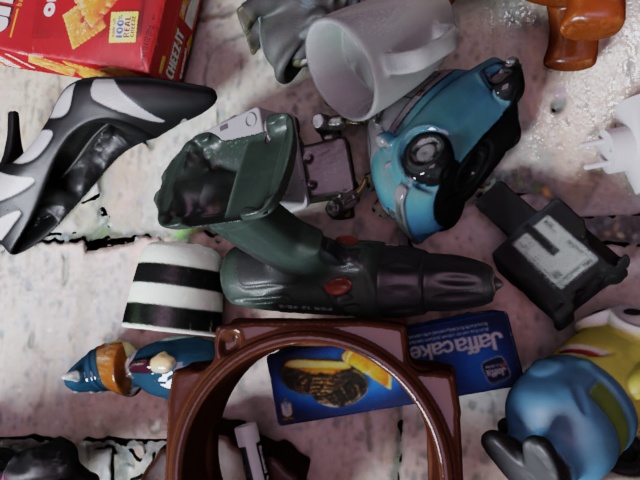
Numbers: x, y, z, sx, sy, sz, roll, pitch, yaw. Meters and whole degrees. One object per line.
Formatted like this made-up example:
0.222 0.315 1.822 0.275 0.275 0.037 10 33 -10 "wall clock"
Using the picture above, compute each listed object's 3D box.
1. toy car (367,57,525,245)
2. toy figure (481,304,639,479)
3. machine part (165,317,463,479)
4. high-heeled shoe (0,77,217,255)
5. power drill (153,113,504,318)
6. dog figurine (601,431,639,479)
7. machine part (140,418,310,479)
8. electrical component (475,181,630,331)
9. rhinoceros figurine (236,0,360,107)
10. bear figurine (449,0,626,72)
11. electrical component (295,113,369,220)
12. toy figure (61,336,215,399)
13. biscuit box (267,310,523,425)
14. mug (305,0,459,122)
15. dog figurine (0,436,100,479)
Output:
0.093 -0.086 0.447 0.103 0.109 0.161 35 83 28 "toy car"
0.196 0.114 0.391 0.082 0.180 0.089 21 134 46 "toy figure"
-0.003 0.156 0.380 0.202 0.087 0.201 -1 82 9 "machine part"
-0.212 -0.067 0.509 0.249 0.086 0.145 -5 88 14 "high-heeled shoe"
-0.001 -0.001 0.399 0.232 0.207 0.086 -4 66 30 "power drill"
0.201 0.250 0.417 0.172 0.121 0.190 -18 120 -24 "dog figurine"
-0.084 0.249 0.471 0.179 0.056 0.179 -1 84 10 "machine part"
0.181 0.006 0.444 0.075 0.047 0.119 -43 56 2 "electrical component"
-0.020 -0.212 0.494 0.112 0.073 0.190 -17 81 -3 "rhinoceros figurine"
0.135 -0.214 0.440 0.196 0.120 0.131 3 90 12 "bear figurine"
0.005 -0.067 0.486 0.078 0.045 0.102 -3 85 8 "electrical component"
-0.159 0.118 0.491 0.155 0.058 0.064 -1 125 11 "toy figure"
0.061 0.105 0.455 0.203 0.059 0.062 -12 83 9 "biscuit box"
0.060 -0.151 0.409 0.107 0.110 0.080 -36 116 -23 "mug"
-0.269 0.250 0.454 0.219 0.108 0.191 9 91 23 "dog figurine"
